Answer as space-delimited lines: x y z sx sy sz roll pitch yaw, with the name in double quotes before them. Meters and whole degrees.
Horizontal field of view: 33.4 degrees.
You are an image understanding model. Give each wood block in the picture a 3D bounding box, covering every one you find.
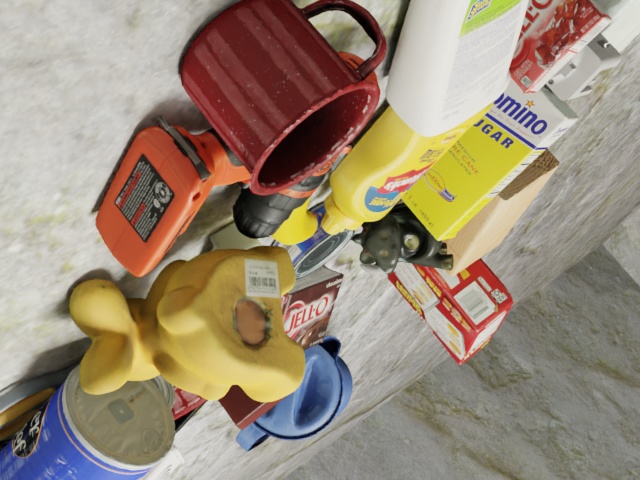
"wood block" 0.183 -0.052 1.238 0.090 0.091 0.206 -33 165 -22

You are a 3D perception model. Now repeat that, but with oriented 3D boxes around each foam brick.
"foam brick" -0.066 0.146 1.075 0.078 0.053 0.051 -36 167 -6

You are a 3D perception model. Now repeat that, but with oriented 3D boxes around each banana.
"banana" -0.019 -0.031 0.897 0.069 0.037 0.198 -33 165 -18

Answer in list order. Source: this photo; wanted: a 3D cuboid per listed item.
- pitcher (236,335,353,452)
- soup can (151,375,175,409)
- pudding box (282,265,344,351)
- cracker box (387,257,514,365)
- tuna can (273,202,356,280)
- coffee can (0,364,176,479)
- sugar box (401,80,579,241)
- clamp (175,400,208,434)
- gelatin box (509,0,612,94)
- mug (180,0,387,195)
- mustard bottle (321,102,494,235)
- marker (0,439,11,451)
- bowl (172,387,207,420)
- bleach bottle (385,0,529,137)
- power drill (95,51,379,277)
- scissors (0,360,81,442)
"pitcher" -0.028 0.206 1.451 0.149 0.145 0.242 -5 172 8
"soup can" -0.188 0.158 0.986 0.102 0.068 0.068 -42 167 34
"pudding box" -0.027 0.080 1.168 0.113 0.039 0.090 -21 134 -57
"cracker box" 0.169 0.064 1.419 0.072 0.164 0.214 -36 165 -10
"tuna can" -0.007 0.001 1.040 0.086 0.034 0.086 -36 166 -11
"coffee can" -0.202 0.180 0.892 0.140 0.103 0.102 -45 165 29
"sugar box" 0.152 -0.090 1.033 0.176 0.093 0.048 -47 164 27
"clamp" -0.115 0.150 1.227 0.209 0.036 0.165 -37 166 -19
"gelatin box" 0.179 -0.175 0.871 0.089 0.073 0.030 -45 164 25
"mug" -0.017 -0.094 0.611 0.117 0.081 0.093 -39 166 2
"mustard bottle" 0.063 -0.071 0.937 0.192 0.058 0.096 -47 162 31
"marker" -0.282 0.190 0.965 0.020 0.020 0.121 -41 166 11
"bowl" -0.122 0.118 1.070 0.162 0.055 0.162 -37 166 -11
"bleach bottle" 0.107 -0.169 0.735 0.102 0.068 0.251 -36 164 -17
"power drill" -0.060 -0.041 0.728 0.187 0.057 0.185 -28 161 -45
"scissors" -0.215 0.123 0.931 0.201 0.016 0.096 -25 163 -44
